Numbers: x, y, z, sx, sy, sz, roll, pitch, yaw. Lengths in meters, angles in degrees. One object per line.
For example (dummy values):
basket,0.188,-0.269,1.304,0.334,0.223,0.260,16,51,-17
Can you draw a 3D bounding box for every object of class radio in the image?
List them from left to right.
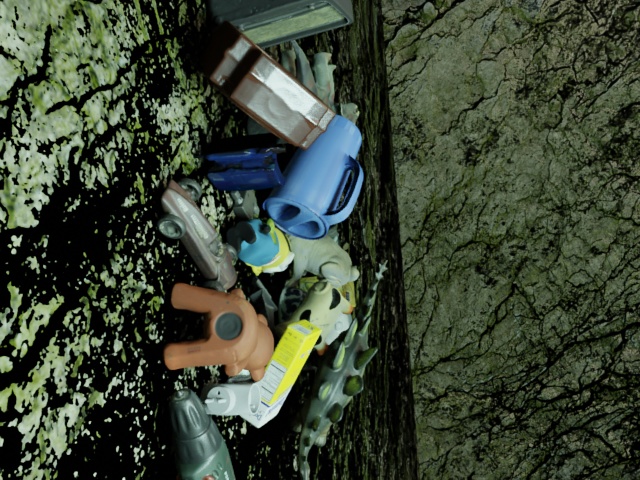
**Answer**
radio,-0.070,-0.392,0.910,0.131,0.230,0.073,-4,85,-70

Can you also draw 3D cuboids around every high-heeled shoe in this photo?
high-heeled shoe,-0.088,-0.251,1.077,0.248,0.086,0.145,52,33,-69

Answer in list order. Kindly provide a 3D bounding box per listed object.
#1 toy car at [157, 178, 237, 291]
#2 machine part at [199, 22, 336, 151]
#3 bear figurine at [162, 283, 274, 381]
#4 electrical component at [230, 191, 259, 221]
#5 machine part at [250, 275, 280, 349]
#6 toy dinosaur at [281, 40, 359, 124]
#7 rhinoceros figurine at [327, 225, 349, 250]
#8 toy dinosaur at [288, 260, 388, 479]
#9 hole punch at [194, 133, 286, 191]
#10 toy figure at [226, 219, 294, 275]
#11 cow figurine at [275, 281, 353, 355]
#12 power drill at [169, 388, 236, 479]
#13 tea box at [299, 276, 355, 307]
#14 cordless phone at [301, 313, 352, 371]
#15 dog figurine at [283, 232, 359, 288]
toy car,-0.168,0.000,0.772,0.201,0.053,0.089,71,24,-43
machine part,-0.086,-0.241,0.850,0.201,0.087,0.201,34,14,-33
bear figurine,-0.136,0.139,0.778,0.195,0.132,0.120,94,-1,-72
electrical component,-0.134,-0.066,0.959,0.093,0.021,0.063,65,25,-47
machine part,-0.096,0.135,0.958,0.139,0.039,0.084,-106,-179,-46
toy dinosaur,-0.018,-0.323,1.251,0.405,0.131,0.192,-12,95,-73
rhinoceros figurine,0.014,-0.002,1.303,0.190,0.073,0.112,83,-21,-44
toy dinosaur,0.046,0.254,1.095,0.198,0.105,0.471,125,-12,-57
hole punch,-0.116,-0.115,0.856,0.116,0.142,0.092,-77,165,-70
toy figure,-0.102,0.006,0.946,0.180,0.082,0.089,37,49,-65
cow figurine,-0.028,0.164,1.039,0.195,0.086,0.127,-53,135,-21
power drill,-0.166,0.328,0.651,0.207,0.086,0.231,-85,165,-55
tea box,0.020,0.127,1.295,0.169,0.098,0.068,26,59,-70
cordless phone,-0.002,0.232,1.247,0.184,0.089,0.146,9,76,-54
dog figurine,-0.005,-0.002,1.134,0.121,0.172,0.190,-77,166,-73
